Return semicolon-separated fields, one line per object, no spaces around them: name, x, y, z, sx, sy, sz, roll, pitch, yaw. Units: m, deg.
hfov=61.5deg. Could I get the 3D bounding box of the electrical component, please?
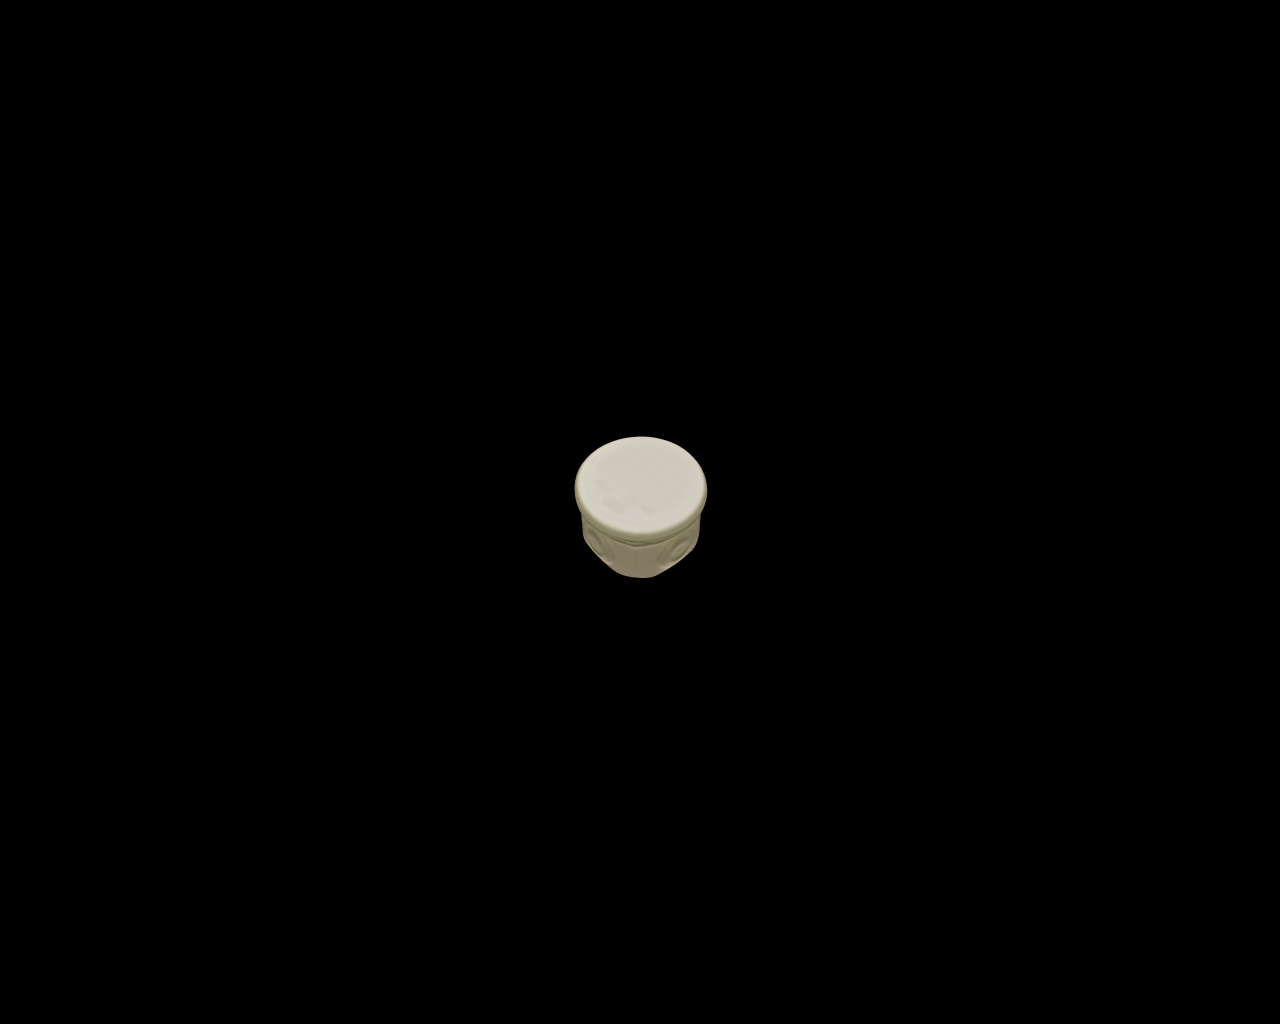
electrical component;0.001;-0.003;0.650;0.080;0.080;0.050;0;-39;0
